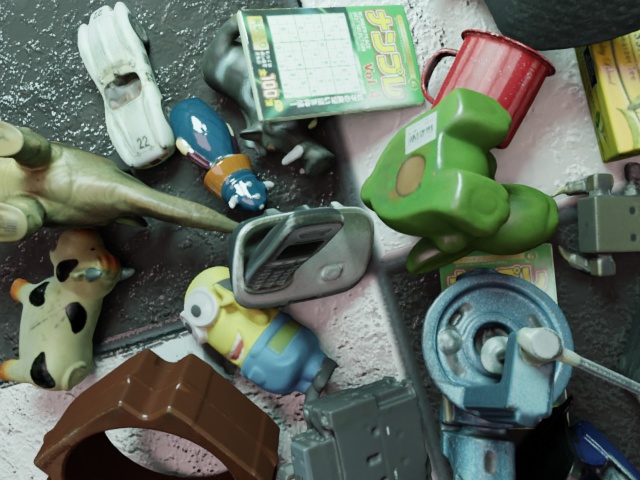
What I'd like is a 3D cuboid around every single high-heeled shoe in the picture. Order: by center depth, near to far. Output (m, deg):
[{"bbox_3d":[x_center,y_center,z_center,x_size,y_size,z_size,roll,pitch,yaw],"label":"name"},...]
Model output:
[{"bbox_3d":[0.194,-0.249,0.471,0.249,0.086,0.145,25,67,29],"label":"high-heeled shoe"}]

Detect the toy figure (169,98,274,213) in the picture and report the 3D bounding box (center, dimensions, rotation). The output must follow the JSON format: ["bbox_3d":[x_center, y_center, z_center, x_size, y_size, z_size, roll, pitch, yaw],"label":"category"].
[{"bbox_3d":[-0.108,-0.088,0.592,0.064,0.057,0.154,-34,78,-4],"label":"toy figure"}]

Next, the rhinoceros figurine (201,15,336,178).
[{"bbox_3d":[-0.053,-0.148,0.570,0.190,0.073,0.112,45,100,12],"label":"rhinoceros figurine"}]

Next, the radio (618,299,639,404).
[{"bbox_3d":[0.353,0.050,0.451,0.131,0.073,0.229,16,94,15],"label":"radio"}]

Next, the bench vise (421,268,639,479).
[{"bbox_3d":[0.136,0.118,0.419,0.129,0.240,0.223,15,74,9],"label":"bench vise"}]

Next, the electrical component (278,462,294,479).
[{"bbox_3d":[-0.003,0.239,0.545,0.021,0.094,0.063,-3,88,45],"label":"electrical component"}]

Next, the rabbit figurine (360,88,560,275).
[{"bbox_3d":[0.132,-0.022,0.480,0.159,0.170,0.121,-34,44,46],"label":"rabbit figurine"}]

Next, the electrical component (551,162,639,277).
[{"bbox_3d":[0.261,-0.017,0.496,0.078,0.045,0.102,-7,89,-12],"label":"electrical component"}]

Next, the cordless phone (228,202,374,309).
[{"bbox_3d":[0.000,-0.001,0.483,0.146,0.184,0.088,-7,77,-24],"label":"cordless phone"}]

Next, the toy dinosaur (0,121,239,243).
[{"bbox_3d":[-0.278,-0.058,0.568,0.472,0.198,0.105,17,95,9],"label":"toy dinosaur"}]

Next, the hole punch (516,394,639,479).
[{"bbox_3d":[0.218,0.223,0.464,0.092,0.116,0.142,26,107,7],"label":"hole punch"}]

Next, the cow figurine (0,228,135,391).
[{"bbox_3d":[-0.295,0.081,0.632,0.127,0.085,0.194,10,90,22],"label":"cow figurine"}]

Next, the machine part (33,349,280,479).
[{"bbox_3d":[-0.157,0.220,0.546,0.201,0.087,0.201,-36,110,22],"label":"machine part"}]

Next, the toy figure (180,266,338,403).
[{"bbox_3d":[-0.066,0.101,0.569,0.180,0.089,0.082,32,101,5],"label":"toy figure"}]

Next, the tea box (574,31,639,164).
[{"bbox_3d":[0.287,-0.163,0.476,0.098,0.068,0.169,-15,85,16],"label":"tea box"}]

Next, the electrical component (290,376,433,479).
[{"bbox_3d":[0.038,0.202,0.511,0.058,0.134,0.115,-19,84,59],"label":"electrical component"}]

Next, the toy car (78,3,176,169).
[{"bbox_3d":[-0.226,-0.181,0.628,0.073,0.056,0.201,-23,84,15],"label":"toy car"}]
